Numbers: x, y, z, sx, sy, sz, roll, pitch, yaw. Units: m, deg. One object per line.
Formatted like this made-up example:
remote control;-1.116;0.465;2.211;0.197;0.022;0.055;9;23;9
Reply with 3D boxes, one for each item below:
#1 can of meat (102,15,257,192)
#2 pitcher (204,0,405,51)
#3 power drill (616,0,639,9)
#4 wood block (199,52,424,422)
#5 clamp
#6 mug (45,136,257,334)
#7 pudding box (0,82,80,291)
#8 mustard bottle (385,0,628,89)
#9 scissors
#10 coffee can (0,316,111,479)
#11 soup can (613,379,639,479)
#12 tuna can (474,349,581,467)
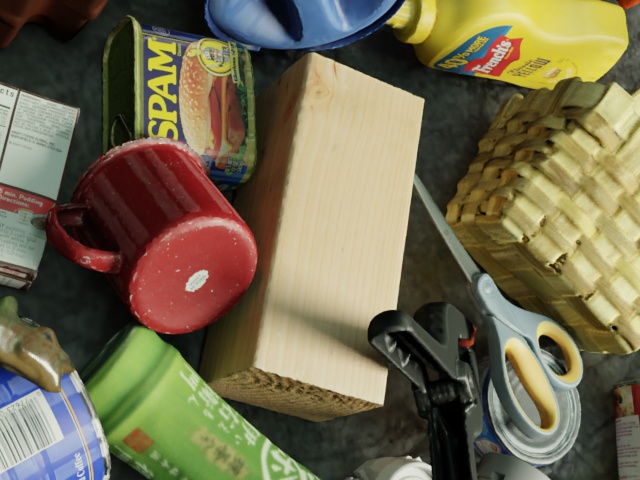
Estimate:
can of meat;-0.090;-0.083;0.678;0.083;0.058;0.102;6;73;-30
pitcher;-0.024;-0.260;0.705;0.144;0.149;0.243;24;50;-58
power drill;0.188;-0.262;0.795;0.187;0.057;0.184;39;62;-12
wood block;-0.005;0.001;0.680;0.090;0.090;0.206;19;67;-23
clamp;0.073;0.086;0.654;0.209;0.036;0.164;-64;139;-66
mug;-0.097;-0.001;0.607;0.117;0.093;0.082;5;29;-38
pudding box;-0.196;-0.037;0.617;0.090;0.039;0.113;17;66;-22
mustard bottle;0.128;-0.156;0.794;0.191;0.096;0.058;6;73;-27
scissors;0.126;0.036;0.736;0.096;0.016;0.202;-16;83;-43
coffee can;-0.192;0.114;0.536;0.140;0.103;0.103;-28;90;-32
soup can;0.255;0.157;0.789;0.068;0.069;0.102;9;72;-27
tuna can;0.143;0.119;0.758;0.086;0.034;0.086;9;71;-27
